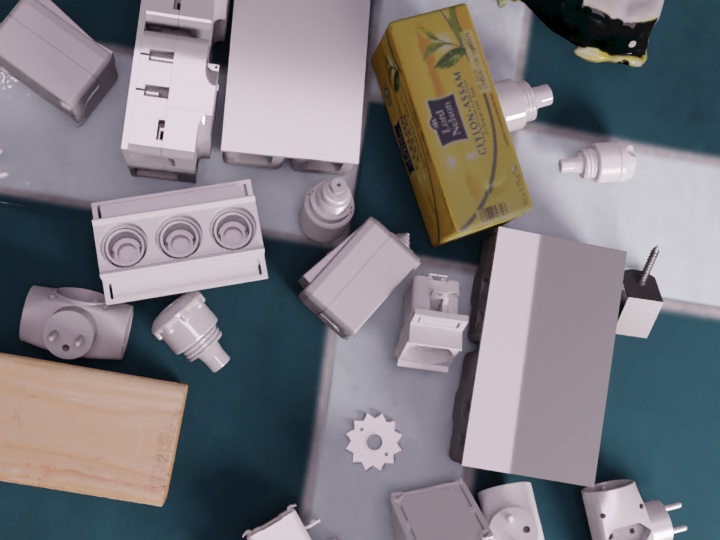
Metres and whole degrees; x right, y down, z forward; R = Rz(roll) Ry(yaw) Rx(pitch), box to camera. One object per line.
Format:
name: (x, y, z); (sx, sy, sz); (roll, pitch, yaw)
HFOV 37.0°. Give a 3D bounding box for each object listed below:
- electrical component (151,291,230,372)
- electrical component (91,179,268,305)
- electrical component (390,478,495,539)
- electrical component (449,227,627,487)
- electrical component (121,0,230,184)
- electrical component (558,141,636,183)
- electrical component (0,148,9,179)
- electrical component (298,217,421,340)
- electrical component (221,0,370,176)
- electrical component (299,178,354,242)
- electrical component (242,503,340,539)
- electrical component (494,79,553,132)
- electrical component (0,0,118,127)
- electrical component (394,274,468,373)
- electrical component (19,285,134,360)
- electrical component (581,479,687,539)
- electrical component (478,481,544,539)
electrical component: (-0.127, 0.051, 0.835); (0.048, 0.048, 0.062); (-41, 100, -10)
electrical component: (-0.138, -0.019, 0.828); (0.121, 0.063, 0.078); (-9, 78, -9)
electrical component: (0.062, 0.208, 0.827); (0.062, 0.096, 0.061); (-11, 114, -9)
electrical component: (0.140, 0.070, 0.861); (0.105, 0.060, 0.186); (11, 83, -7)
electrical component: (-0.136, -0.168, 0.825); (0.060, 0.105, 0.186); (7, 83, -7)
electrical component: (0.197, -0.089, 0.898); (0.061, 0.035, 0.035); (-5, 85, -6)
electrical component: (-0.309, -0.073, 0.821); (0.077, 0.047, 0.065); (-15, 86, -9)
electrical component: (0.000, 0.000, 0.848); (0.061, 0.062, 0.096); (42, 81, -2)
electrical component: (-0.051, -0.175, 0.860); (0.105, 0.060, 0.186); (5, 83, -7)
electrical component: (-0.024, -0.051, 0.845); (0.040, 0.078, 0.040); (4, 70, -11)
electrical component: (-0.055, 0.219, 0.829); (0.081, 0.042, 0.063); (-29, 86, -10)
electrical component: (0.128, -0.137, 0.889); (0.062, 0.043, 0.043); (-17, 87, -10)
electrical component: (-0.240, -0.168, 0.832); (0.096, 0.062, 0.061); (36, 81, -3)
electrical component: (0.056, 0.041, 0.849); (0.042, 0.081, 0.063); (10, 61, -7)
electrical component: (-0.215, 0.043, 0.806); (0.077, 0.079, 0.044); (12, 100, -7)
electrical component: (0.225, 0.207, 0.867); (0.079, 0.043, 0.077); (-12, 86, -10)
electrical component: (0.119, 0.203, 0.826); (0.043, 0.079, 0.077); (-13, 70, 6)
